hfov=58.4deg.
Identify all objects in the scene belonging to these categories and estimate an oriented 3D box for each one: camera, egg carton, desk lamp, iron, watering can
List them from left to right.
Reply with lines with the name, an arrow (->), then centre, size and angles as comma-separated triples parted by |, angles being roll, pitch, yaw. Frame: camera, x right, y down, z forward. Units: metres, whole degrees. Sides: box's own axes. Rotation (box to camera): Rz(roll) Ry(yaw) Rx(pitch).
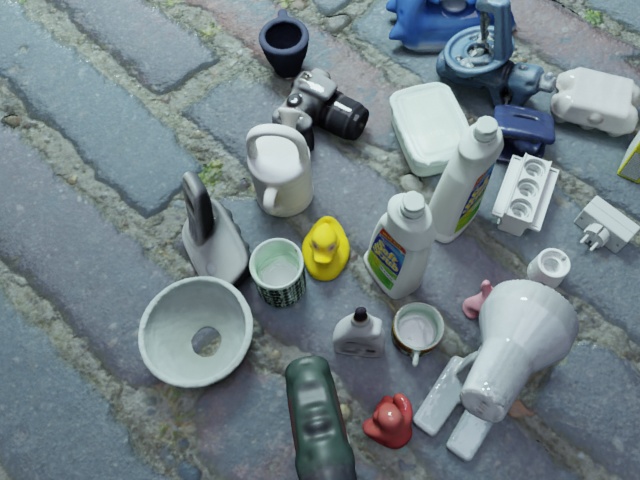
watering can -> -0.065, -0.130, 0.911 | 0.101, 0.194, 0.172 | -11, 65, -3
camera -> 0.007, -0.223, 1.004 | 0.136, 0.101, 0.143 | 29, 69, 14
iron -> 0.258, -0.446, 1.078 | 0.258, 0.141, 0.118 | -3, 65, 0
desk lamp -> 0.229, 0.174, 0.751 | 0.117, 0.213, 0.203 | 33, 70, 16
egg carton -> 0.489, -0.244, 1.018 | 0.150, 0.069, 0.107 | 16, 67, 9

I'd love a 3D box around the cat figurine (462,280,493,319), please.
cat figurine -> 0.278, 0.108, 0.834 | 0.067, 0.118, 0.127 | -38, 69, -15

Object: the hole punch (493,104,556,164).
hole punch -> 0.344, -0.192, 0.986 | 0.108, 0.091, 0.101 | 13, 66, 8

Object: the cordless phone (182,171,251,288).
cordless phone -> -0.164, -0.009, 0.863 | 0.094, 0.185, 0.147 | -31, 68, -12

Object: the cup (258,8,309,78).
cup -> -0.065, -0.362, 1.074 | 0.091, 0.095, 0.117 | -6, 65, -1

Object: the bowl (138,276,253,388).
bowl -> -0.178, 0.143, 0.853 | 0.167, 0.075, 0.167 | -1, 65, 1

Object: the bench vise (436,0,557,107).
bench vise -> 0.312, -0.333, 0.981 | 0.207, 0.220, 0.121 | 13, 66, 8

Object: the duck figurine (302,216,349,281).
duck figurine -> 0.008, 0.003, 0.907 | 0.077, 0.086, 0.104 | 5, 65, 4

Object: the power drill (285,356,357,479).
power drill -> 0.007, 0.269, 0.716 | 0.075, 0.208, 0.229 | -13, 65, -4

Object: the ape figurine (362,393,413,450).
ape figurine -> 0.096, 0.248, 0.788 | 0.078, 0.092, 0.076 | -18, 66, -7

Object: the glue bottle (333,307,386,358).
glue bottle -> 0.056, 0.125, 0.801 | 0.078, 0.173, 0.037 | 7, 65, 5
